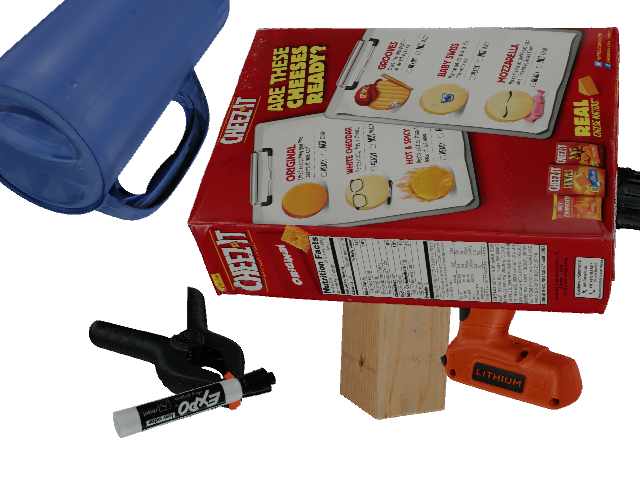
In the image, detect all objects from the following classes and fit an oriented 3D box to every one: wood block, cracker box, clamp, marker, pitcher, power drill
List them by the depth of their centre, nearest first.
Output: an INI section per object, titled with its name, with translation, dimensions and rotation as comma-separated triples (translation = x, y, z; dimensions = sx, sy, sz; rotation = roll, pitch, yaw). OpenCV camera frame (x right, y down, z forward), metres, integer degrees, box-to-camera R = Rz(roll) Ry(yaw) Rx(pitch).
[cracker box]
translation = 0.054, -0.043, 0.592
dimensions = 0.214, 0.164, 0.072
rotation = 2, -42, 15
[marker]
translation = -0.089, 0.115, 0.768
dimensions = 0.121, 0.020, 0.020
rotation = -14, 6, -23
[power drill]
translation = 0.164, 0.026, 0.794
dimensions = 0.185, 0.188, 0.057
rotation = 13, 18, 35
[pitcher]
translation = -0.166, -0.139, 0.881
dimensions = 0.145, 0.149, 0.242
rotation = 12, 50, 25
[clamp]
translation = -0.118, 0.096, 0.982
dimensions = 0.172, 0.039, 0.120
rotation = 28, 45, 34
[wood block]
translation = 0.082, 0.078, 1.165
dimensions = 0.090, 0.206, 0.091
rotation = -4, 14, -26
